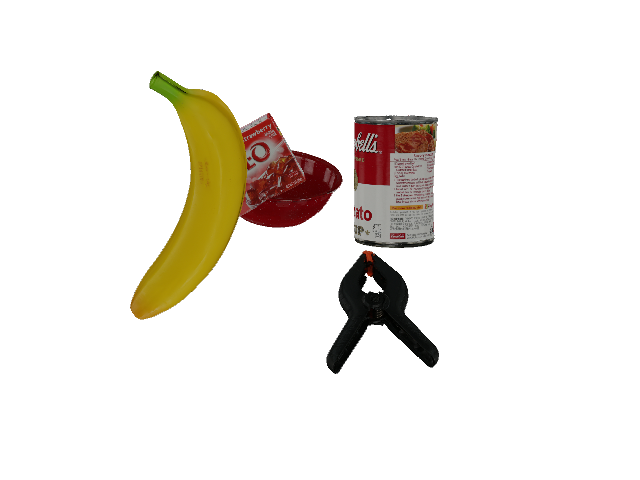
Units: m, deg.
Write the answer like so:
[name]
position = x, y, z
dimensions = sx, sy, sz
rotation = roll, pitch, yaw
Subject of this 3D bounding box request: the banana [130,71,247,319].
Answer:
[banana]
position = -0.088, -0.025, 0.724
dimensions = 0.069, 0.198, 0.037
rotation = 8, 33, -5

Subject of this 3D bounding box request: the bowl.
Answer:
[bowl]
position = -0.056, -0.059, 1.309
dimensions = 0.162, 0.055, 0.162
rotation = 5, 26, -3

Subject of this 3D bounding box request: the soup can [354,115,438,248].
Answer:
[soup can]
position = 0.061, -0.049, 0.872
dimensions = 0.068, 0.102, 0.068
rotation = 0, 10, 0

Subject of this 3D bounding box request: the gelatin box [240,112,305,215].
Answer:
[gelatin box]
position = -0.070, -0.072, 1.049
dimensions = 0.089, 0.073, 0.030
rotation = -28, 19, 5

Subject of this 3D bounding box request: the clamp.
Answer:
[clamp]
position = 0.072, 0.081, 1.194
dimensions = 0.120, 0.171, 0.039
rotation = 7, -43, 0
